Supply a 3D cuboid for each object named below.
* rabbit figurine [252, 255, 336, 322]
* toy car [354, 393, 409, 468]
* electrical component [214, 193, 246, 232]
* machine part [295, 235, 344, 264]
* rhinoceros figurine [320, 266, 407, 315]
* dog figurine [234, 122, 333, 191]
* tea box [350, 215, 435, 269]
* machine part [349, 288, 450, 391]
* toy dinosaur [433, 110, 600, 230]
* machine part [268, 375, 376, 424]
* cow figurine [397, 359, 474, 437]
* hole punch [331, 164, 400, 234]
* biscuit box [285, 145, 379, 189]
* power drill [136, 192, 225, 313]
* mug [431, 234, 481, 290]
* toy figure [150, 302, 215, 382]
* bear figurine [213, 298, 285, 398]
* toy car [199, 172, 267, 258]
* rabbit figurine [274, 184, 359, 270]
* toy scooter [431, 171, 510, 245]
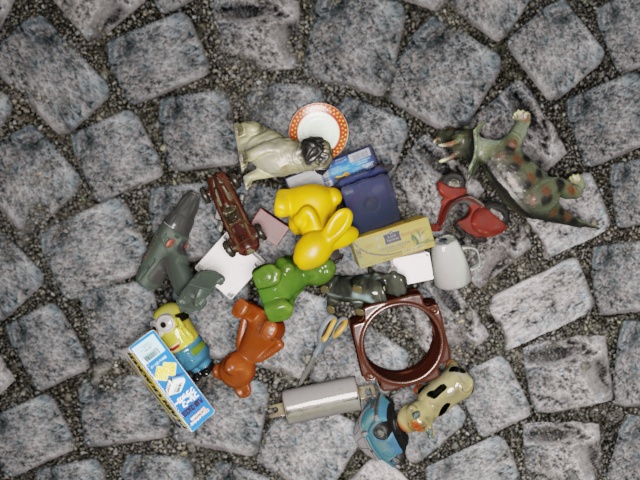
[{"bbox_3d":[-0.048,0.085,1.136,0.170,0.159,0.121,-19,95,-5],"label":"rabbit figurine"},{"bbox_3d":[0.131,0.433,1.207,0.103,0.109,0.161,-19,107,22],"label":"toy car"},{"bbox_3d":[-0.198,-0.061,1.188,0.063,0.021,0.094,12,93,-4],"label":"electrical component"},{"bbox_3d":[-0.002,-0.004,1.193,0.084,0.039,0.139,-37,93,-7],"label":"machine part"},{"bbox_3d":[0.093,0.105,1.155,0.190,0.112,0.073,-6,109,26],"label":"rhinoceros figurine"},{"bbox_3d":[-0.079,-0.198,1.135,0.191,0.121,0.172,-12,62,-9],"label":"dog figurine"},{"bbox_3d":[0.153,0.002,1.169,0.170,0.098,0.068,-18,96,-2],"label":"tea box"},{"bbox_3d":[0.176,0.219,1.192,0.201,0.087,0.201,-13,94,-1],"label":"machine part"},{"bbox_3d":[0.421,-0.124,1.128,0.405,0.131,0.192,46,69,4],"label":"toy dinosaur"},{"bbox_3d":[0.004,0.356,1.201,0.243,0.079,0.079,-12,95,-1],"label":"machine part"},{"bbox_3d":[0.255,0.356,1.185,0.195,0.127,0.085,-36,92,-2],"label":"cow figurine"},{"bbox_3d":[0.104,-0.084,1.138,0.142,0.092,0.115,-18,137,2],"label":"hole punch"},{"bbox_3d":[0.027,-0.142,1.170,0.203,0.063,0.059,-21,94,-1],"label":"biscuit box"},{"bbox_3d":[-0.286,0.034,1.122,0.207,0.086,0.232,43,100,30],"label":"power drill"},{"bbox_3d":[0.292,0.042,1.167,0.110,0.081,0.107,-16,115,10],"label":"mug"},{"bbox_3d":[-0.301,0.220,1.178,0.082,0.089,0.180,-33,103,2],"label":"toy figure"},{"bbox_3d":[-0.165,0.239,1.164,0.120,0.131,0.196,36,88,22],"label":"bear figurine"},{"bbox_3d":[-0.187,-0.059,1.132,0.089,0.053,0.202,-27,73,2],"label":"toy car"},{"bbox_3d":[-0.006,-0.018,1.082,0.162,0.121,0.173,-5,56,11],"label":"rabbit figurine"},{"bbox_3d":[0.316,-0.051,1.183,0.184,0.075,0.135,37,93,-1],"label":"toy scooter"}]
